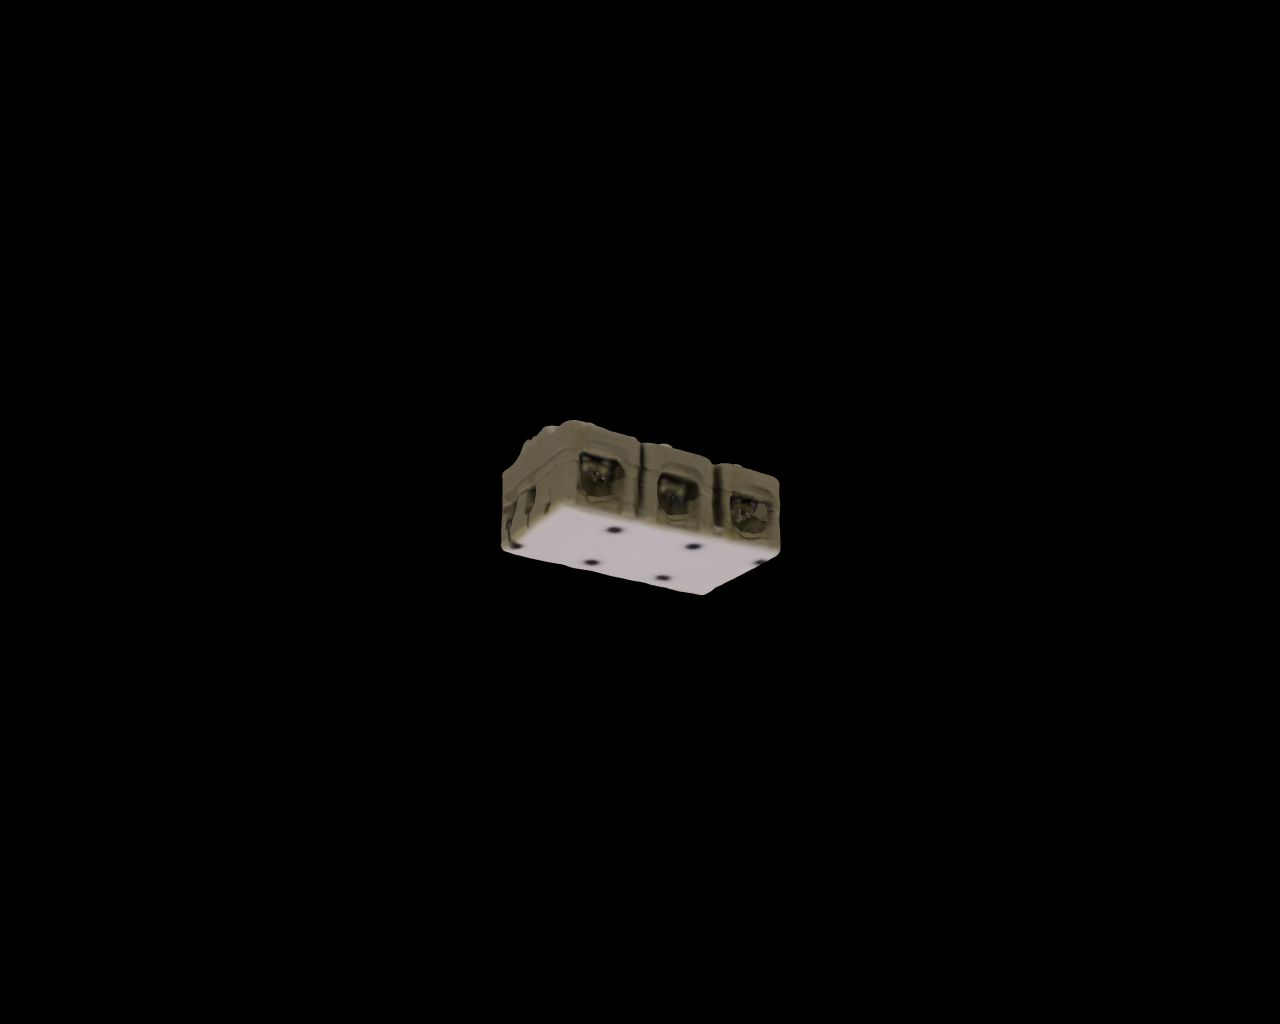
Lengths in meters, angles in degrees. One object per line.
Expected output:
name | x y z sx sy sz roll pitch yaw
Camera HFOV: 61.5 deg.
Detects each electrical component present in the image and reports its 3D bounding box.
electrical component | 0.001 -0.003 0.650 0.150 0.062 0.089 14 -27 -29
